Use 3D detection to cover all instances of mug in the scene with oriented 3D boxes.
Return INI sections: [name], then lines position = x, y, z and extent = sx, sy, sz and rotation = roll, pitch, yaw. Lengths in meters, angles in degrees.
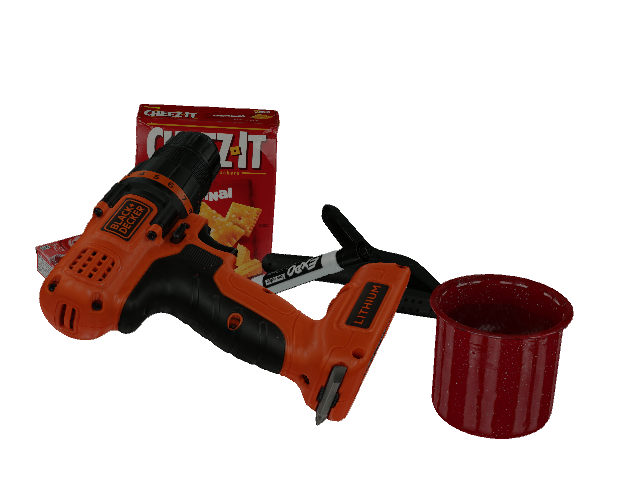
[mug]
position = 0.117, 0.073, 0.723
extent = 0.093, 0.081, 0.117
rotation = 1, 23, -2

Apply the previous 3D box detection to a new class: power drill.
[power drill]
position = -0.046, 0.016, 0.635
extent = 0.188, 0.057, 0.184
rotation = 22, 42, 7

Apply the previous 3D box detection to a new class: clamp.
[clamp]
position = 0.046, 0.036, 1.226
extent = 0.210, 0.036, 0.164
rotation = 30, 37, 22

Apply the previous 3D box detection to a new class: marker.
[marker]
position = -0.008, 0.024, 0.867
extent = 0.121, 0.020, 0.020
rotation = -20, -12, 36

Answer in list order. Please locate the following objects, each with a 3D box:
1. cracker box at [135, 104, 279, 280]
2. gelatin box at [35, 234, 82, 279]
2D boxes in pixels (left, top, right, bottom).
[cracker box]
position = -0.135, -0.046, 1.257
extent = 0.164, 0.214, 0.072
rotation = 2, 22, -6
[gelatin box]
position = -0.209, 0.026, 0.982
extent = 0.073, 0.030, 0.089
rotation = -18, 40, -36
